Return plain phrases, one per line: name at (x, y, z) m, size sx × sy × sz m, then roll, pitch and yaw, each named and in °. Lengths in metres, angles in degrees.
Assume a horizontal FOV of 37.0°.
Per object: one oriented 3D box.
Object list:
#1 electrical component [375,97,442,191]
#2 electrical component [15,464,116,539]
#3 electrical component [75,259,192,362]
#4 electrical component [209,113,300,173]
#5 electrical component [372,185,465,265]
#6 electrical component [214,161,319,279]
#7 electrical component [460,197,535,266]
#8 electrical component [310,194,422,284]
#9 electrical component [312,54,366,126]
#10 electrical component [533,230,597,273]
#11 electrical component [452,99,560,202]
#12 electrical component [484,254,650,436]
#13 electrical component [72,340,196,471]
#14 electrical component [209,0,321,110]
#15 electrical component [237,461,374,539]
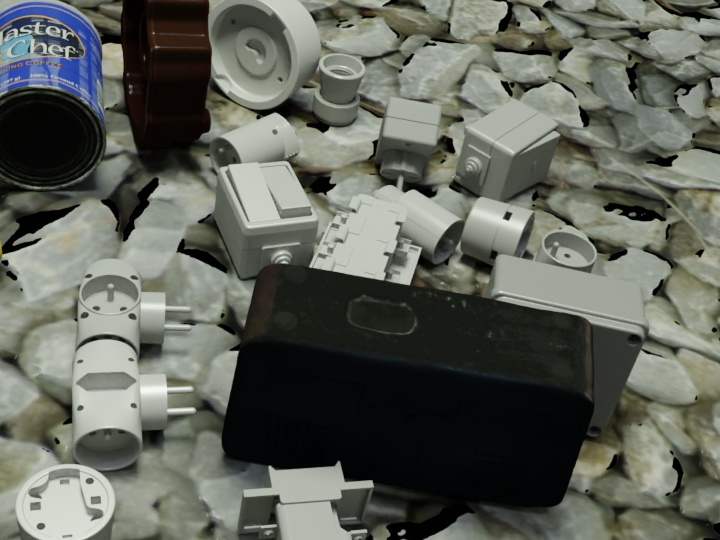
electrical component at (0.039, -0.101, 0.954) m, size 0.047 × 0.083 × 0.075 m, roll 10°, pitch 78°, yaw -2°
electrical component at (-0.171, 0.150, 0.628) m, size 0.055 × 0.047 × 0.055 m, roll 7°, pitch 41°, yaw -6°
electrical component at (-0.160, 0.033, 0.766) m, size 0.079 × 0.044 × 0.077 m, roll 2°, pitch 41°, yaw -11°
electrical component at (-0.088, -0.110, 0.949) m, size 0.043 × 0.043 × 0.081 m, roll 37°, pitch 46°, yaw 26°
electrical component at (0.043, -0.044, 0.905) m, size 0.081 × 0.043 × 0.043 m, roll 35°, pitch 45°, yaw 24°
electrical component at (-0.074, -0.040, 0.858) m, size 0.062 × 0.061 × 0.096 m, roll -8°, pitch 44°, yaw -22°
electrical component at (0.115, -0.030, 0.900) m, size 0.047 × 0.055 × 0.055 m, roll 21°, pitch 41°, yaw 16°
electrical component at (0.000, 0.000, 0.829) m, size 0.079 × 0.063 × 0.121 m, roll 16°, pitch 40°, yaw 5°
electrical component at (-0.021, -0.171, 1.027) m, size 0.045 × 0.055 × 0.045 m, roll 7°, pitch 41°, yaw -6°
electrical component at (0.160, 0.002, 0.855) m, size 0.044 × 0.077 × 0.079 m, roll 23°, pitch 41°, yaw 13°
electrical component at (0.132, -0.104, 0.981) m, size 0.061 × 0.061 × 0.096 m, roll 34°, pitch 45°, yaw 24°
electrical component at (0.135, 0.055, 0.765) m, size 0.109 × 0.108 × 0.056 m, roll 12°, pitch 38°, yaw 0°
electrical component at (-0.149, 0.087, 0.708) m, size 0.079 × 0.043 × 0.077 m, roll -1°, pitch 42°, yaw -14°
electrical component at (-0.088, -0.213, 1.022) m, size 0.108 × 0.108 × 0.060 m, roll 27°, pitch 36°, yaw 17°
electrical component at (-0.032, 0.156, 0.659) m, size 0.081 × 0.042 × 0.063 m, roll -1°, pitch 44°, yaw -14°
